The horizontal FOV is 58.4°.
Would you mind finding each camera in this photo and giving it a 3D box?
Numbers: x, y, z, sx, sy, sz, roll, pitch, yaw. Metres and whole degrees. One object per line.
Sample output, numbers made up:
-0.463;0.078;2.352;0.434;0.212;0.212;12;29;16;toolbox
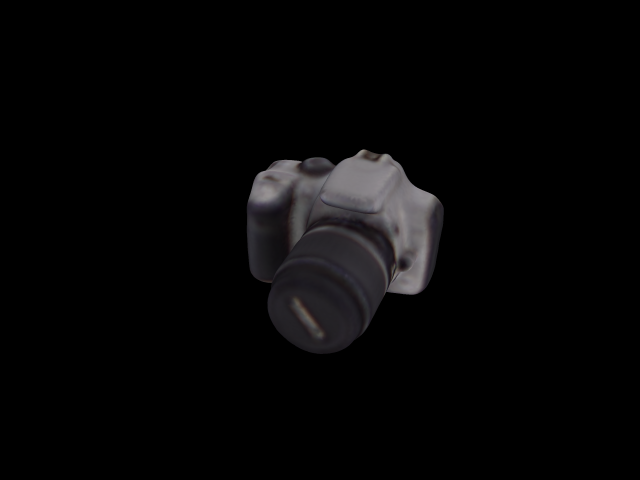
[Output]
0.004;0.001;0.400;0.143;0.101;0.137;13;38;18;camera
